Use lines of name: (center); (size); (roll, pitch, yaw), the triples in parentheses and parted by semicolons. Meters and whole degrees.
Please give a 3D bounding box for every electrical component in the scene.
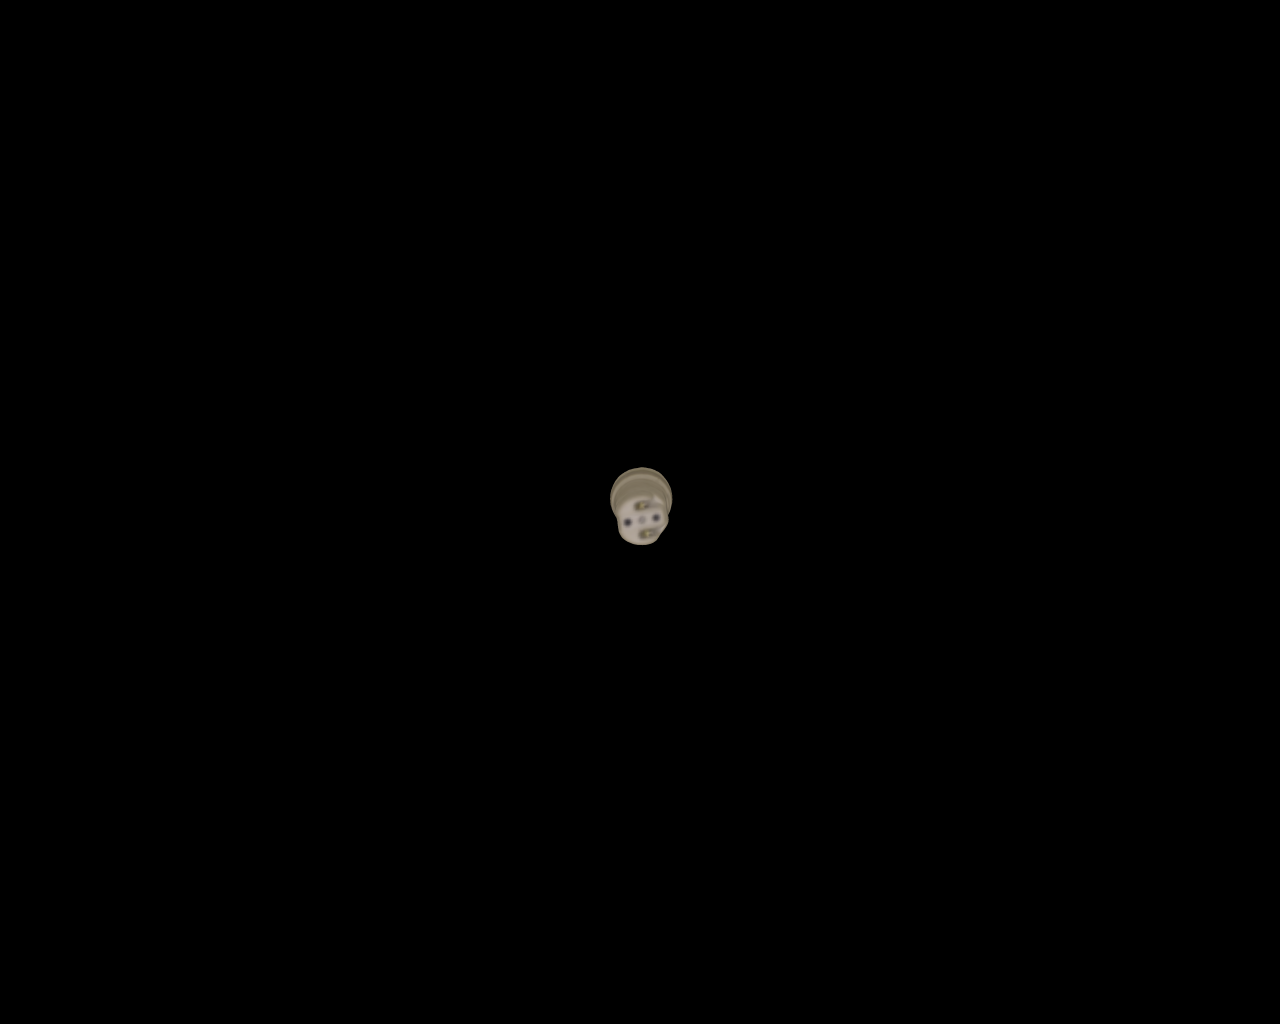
electrical component: (0.001, -0.003, 0.650); (0.040, 0.040, 0.046); (0, 20, 0)
